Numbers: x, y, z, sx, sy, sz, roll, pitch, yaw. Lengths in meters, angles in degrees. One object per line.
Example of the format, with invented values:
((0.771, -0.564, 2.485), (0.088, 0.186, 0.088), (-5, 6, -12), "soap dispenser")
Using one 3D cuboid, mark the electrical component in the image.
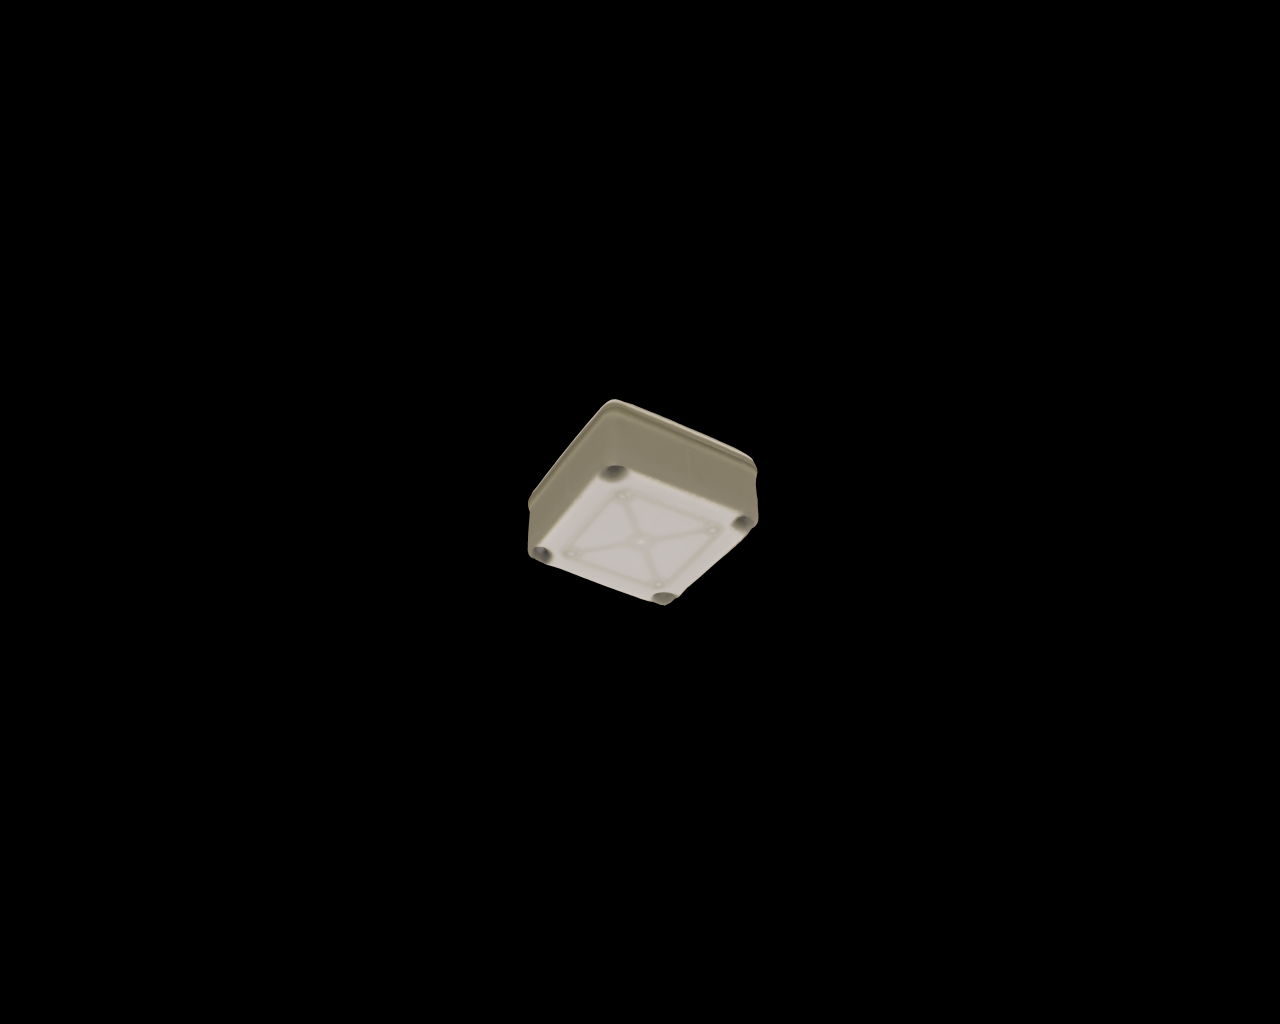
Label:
((0.001, -0.003, 0.650), (0.109, 0.056, 0.108), (22, -45, -24), "electrical component")
